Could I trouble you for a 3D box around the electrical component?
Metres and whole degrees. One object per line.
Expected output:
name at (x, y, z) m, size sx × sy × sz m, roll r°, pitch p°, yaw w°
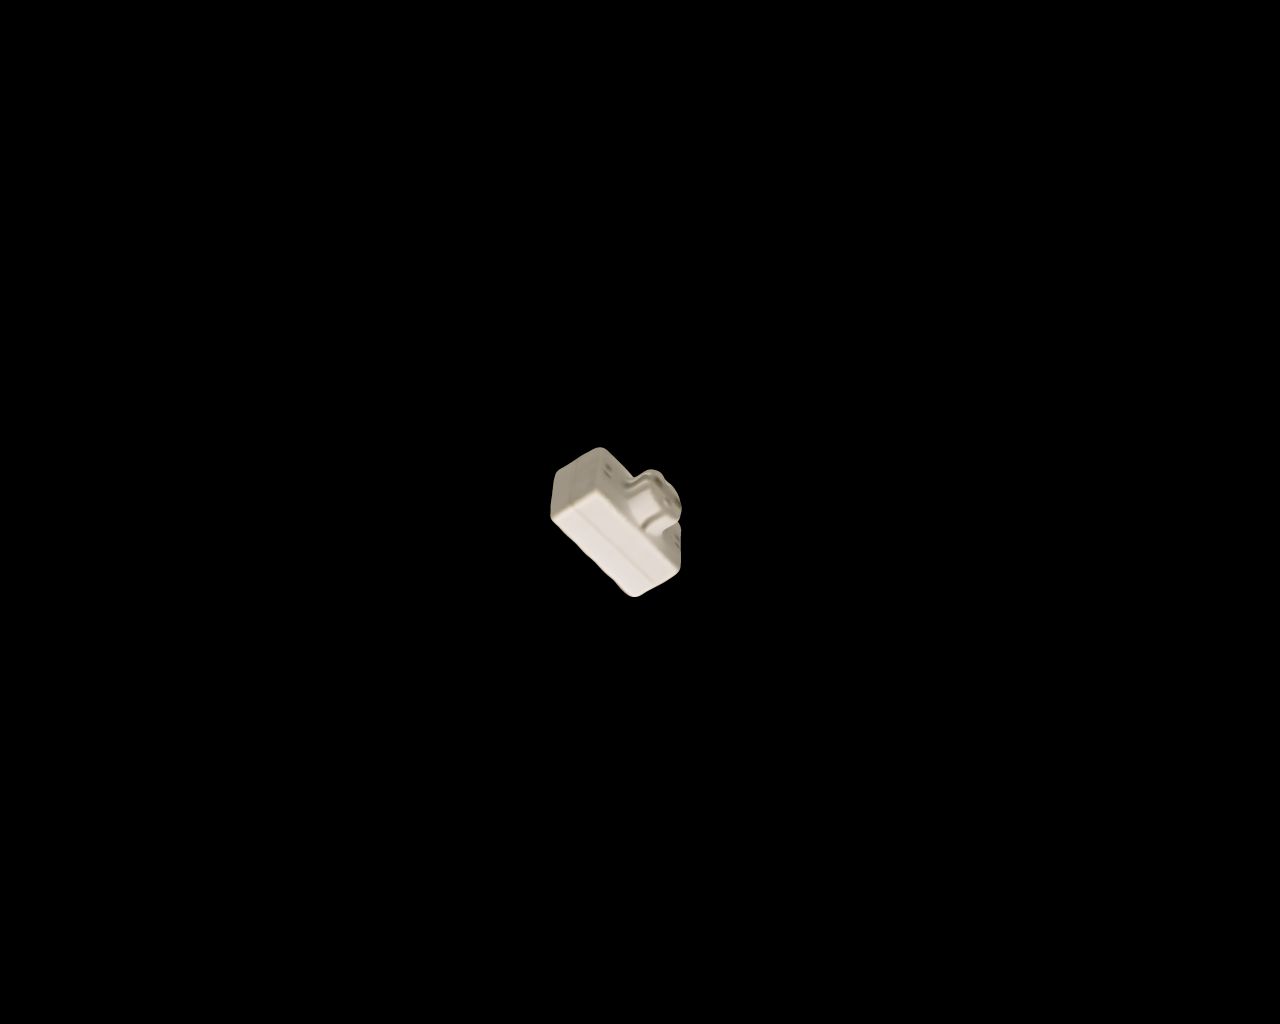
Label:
electrical component at (0.001, -0.003, 0.650) m, size 0.075 × 0.083 × 0.047 m, roll -32°, pitch 32°, yaw 22°
